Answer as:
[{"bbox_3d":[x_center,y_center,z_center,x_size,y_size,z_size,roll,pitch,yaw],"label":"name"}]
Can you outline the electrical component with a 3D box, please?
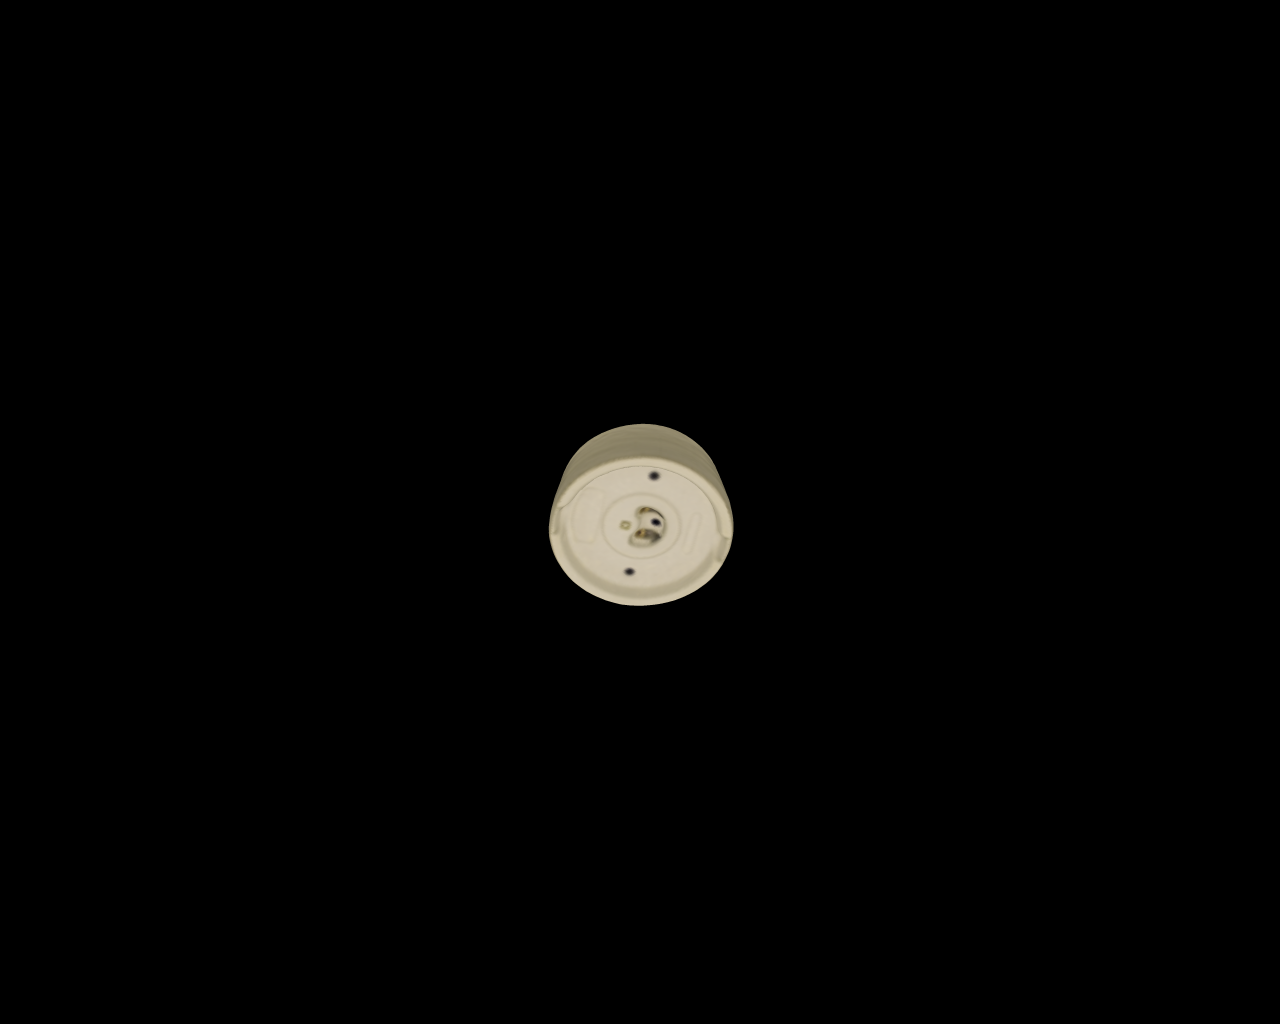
[{"bbox_3d":[0.001,-0.003,0.650,0.108,0.108,0.060,0,34,0],"label":"electrical component"}]
